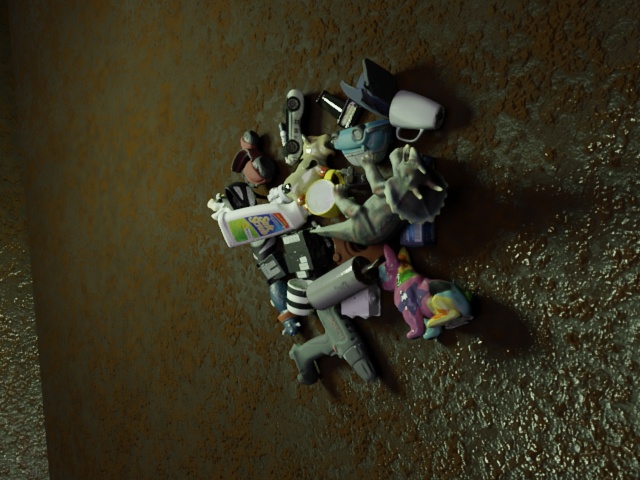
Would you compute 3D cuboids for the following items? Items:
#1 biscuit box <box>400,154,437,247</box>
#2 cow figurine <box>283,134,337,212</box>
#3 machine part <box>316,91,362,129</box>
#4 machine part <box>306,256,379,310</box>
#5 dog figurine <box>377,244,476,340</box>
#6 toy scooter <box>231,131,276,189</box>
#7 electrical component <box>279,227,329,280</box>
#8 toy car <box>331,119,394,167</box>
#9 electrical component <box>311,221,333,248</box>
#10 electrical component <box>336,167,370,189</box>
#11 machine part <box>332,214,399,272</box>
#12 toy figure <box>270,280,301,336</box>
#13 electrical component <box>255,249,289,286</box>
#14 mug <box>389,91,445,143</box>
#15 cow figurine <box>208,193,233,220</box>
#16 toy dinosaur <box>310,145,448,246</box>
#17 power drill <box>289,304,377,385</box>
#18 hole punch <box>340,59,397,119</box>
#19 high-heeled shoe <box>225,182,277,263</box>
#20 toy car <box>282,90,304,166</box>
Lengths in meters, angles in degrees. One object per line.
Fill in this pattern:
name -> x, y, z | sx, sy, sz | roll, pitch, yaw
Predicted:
biscuit box -> 0.218, -0.086, 1.192 | 0.059, 0.063, 0.202 | -2, 88, 41
cow figurine -> -0.024, -0.187, 1.389 | 0.127, 0.085, 0.195 | 38, 96, 24
machine part -> 0.048, -0.335, 1.371 | 0.139, 0.039, 0.084 | 38, 121, 34
machine part -> 0.047, 0.103, 1.255 | 0.243, 0.079, 0.079 | -33, 67, 41
dog figurine -> 0.216, 0.097, 1.160 | 0.191, 0.108, 0.219 | -37, 63, 36
toy scooter -> -0.205, -0.216, 1.567 | 0.135, 0.075, 0.184 | -44, 58, 31
electrical component -> -0.040, 0.038, 1.397 | 0.115, 0.058, 0.134 | -9, 99, 53
toy car -> 0.105, -0.224, 1.275 | 0.162, 0.109, 0.102 | -6, 102, 50
electrical component -> -0.003, -0.004, 1.413 | 0.063, 0.021, 0.094 | -51, 58, 29
electrical component -> 0.084, -0.149, 1.296 | 0.078, 0.102, 0.045 | -7, 85, 16
machine part -> 0.106, 0.001, 1.294 | 0.180, 0.056, 0.179 | -3, 85, 41
toy figure -> -0.090, 0.187, 1.461 | 0.064, 0.058, 0.154 | -35, 71, 42
electrical component -> -0.111, 0.067, 1.475 | 0.119, 0.048, 0.074 | -29, 94, 33
mug -> 0.215, -0.270, 1.191 | 0.107, 0.080, 0.109 | 19, 96, 32
cow figurine -> -0.275, -0.093, 1.629 | 0.167, 0.068, 0.098 | 43, 110, 31
toy dinosaur -> 0.125, -0.063, 1.164 | 0.404, 0.131, 0.192 | -50, 53, 43
power drill -> 0.024, 0.285, 1.340 | 0.207, 0.086, 0.232 | -45, 59, 36
hole punch -> 0.118, -0.338, 1.250 | 0.092, 0.142, 0.116 | -32, 54, 35
high-heeled shoe -> -0.202, -0.039, 1.509 | 0.086, 0.145, 0.248 | -10, 80, 42
toy car -> -0.071, -0.303, 1.452 | 0.073, 0.056, 0.201 | 175, 95, -78
